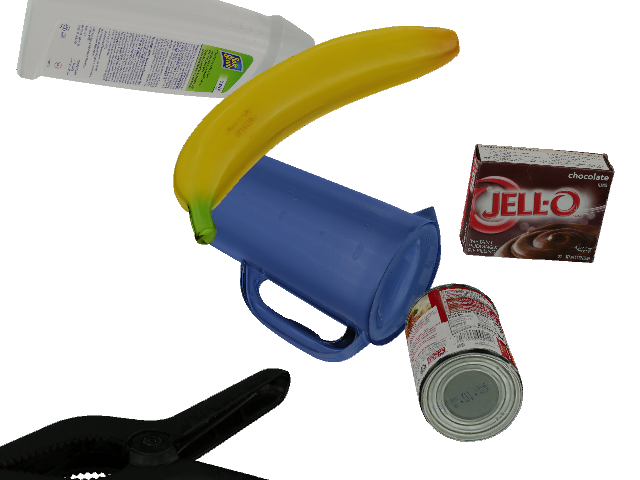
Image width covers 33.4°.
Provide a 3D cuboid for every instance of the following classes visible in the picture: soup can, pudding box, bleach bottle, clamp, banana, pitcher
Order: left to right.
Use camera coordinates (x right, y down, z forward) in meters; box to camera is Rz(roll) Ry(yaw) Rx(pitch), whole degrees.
[{"bbox_3d":[-0.089,0.120,0.588,0.209,0.036,0.164,-1,21,-12],"label":"clamp"},{"bbox_3d":[-0.109,-0.153,0.856,0.250,0.068,0.103,10,-30,-16],"label":"bleach bottle"},{"bbox_3d":[-0.012,-0.068,0.574,0.070,0.197,0.037,38,-26,24],"label":"banana"},{"bbox_3d":[-0.015,0.005,1.070,0.243,0.145,0.149,26,28,26],"label":"pitcher"},{"bbox_3d":[0.095,0.080,0.716,0.068,0.068,0.102,0,22,-1],"label":"soup can"},{"bbox_3d":[0.178,-0.031,0.889,0.113,0.090,0.039,3,33,-2],"label":"pudding box"}]
